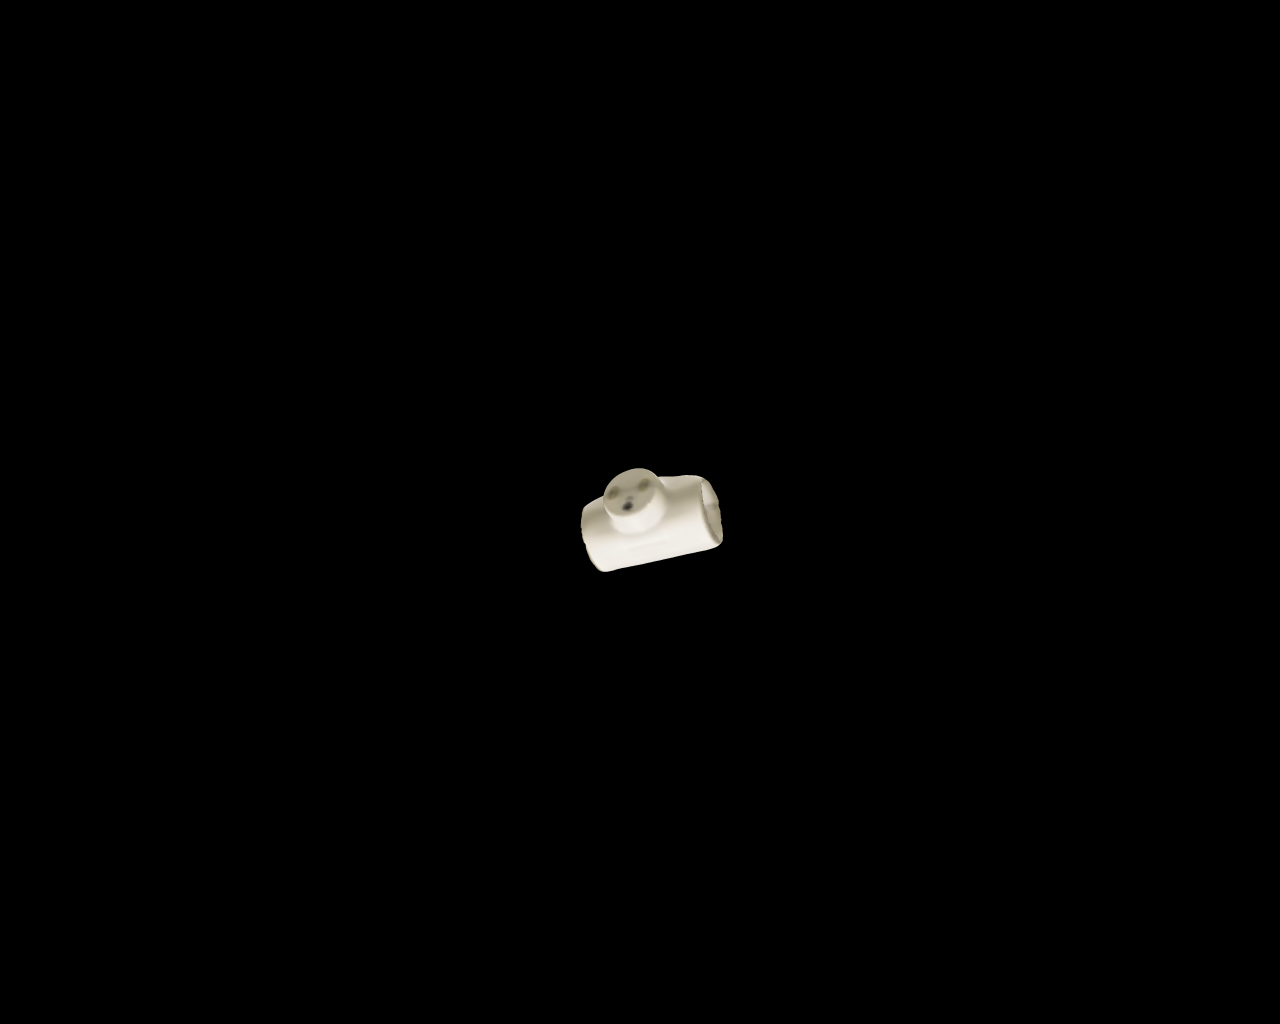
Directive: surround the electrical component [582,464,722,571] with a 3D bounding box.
[{"bbox_3d":[0.001,-0.003,0.650,0.077,0.043,0.079,-14,-40,17],"label":"electrical component"}]
